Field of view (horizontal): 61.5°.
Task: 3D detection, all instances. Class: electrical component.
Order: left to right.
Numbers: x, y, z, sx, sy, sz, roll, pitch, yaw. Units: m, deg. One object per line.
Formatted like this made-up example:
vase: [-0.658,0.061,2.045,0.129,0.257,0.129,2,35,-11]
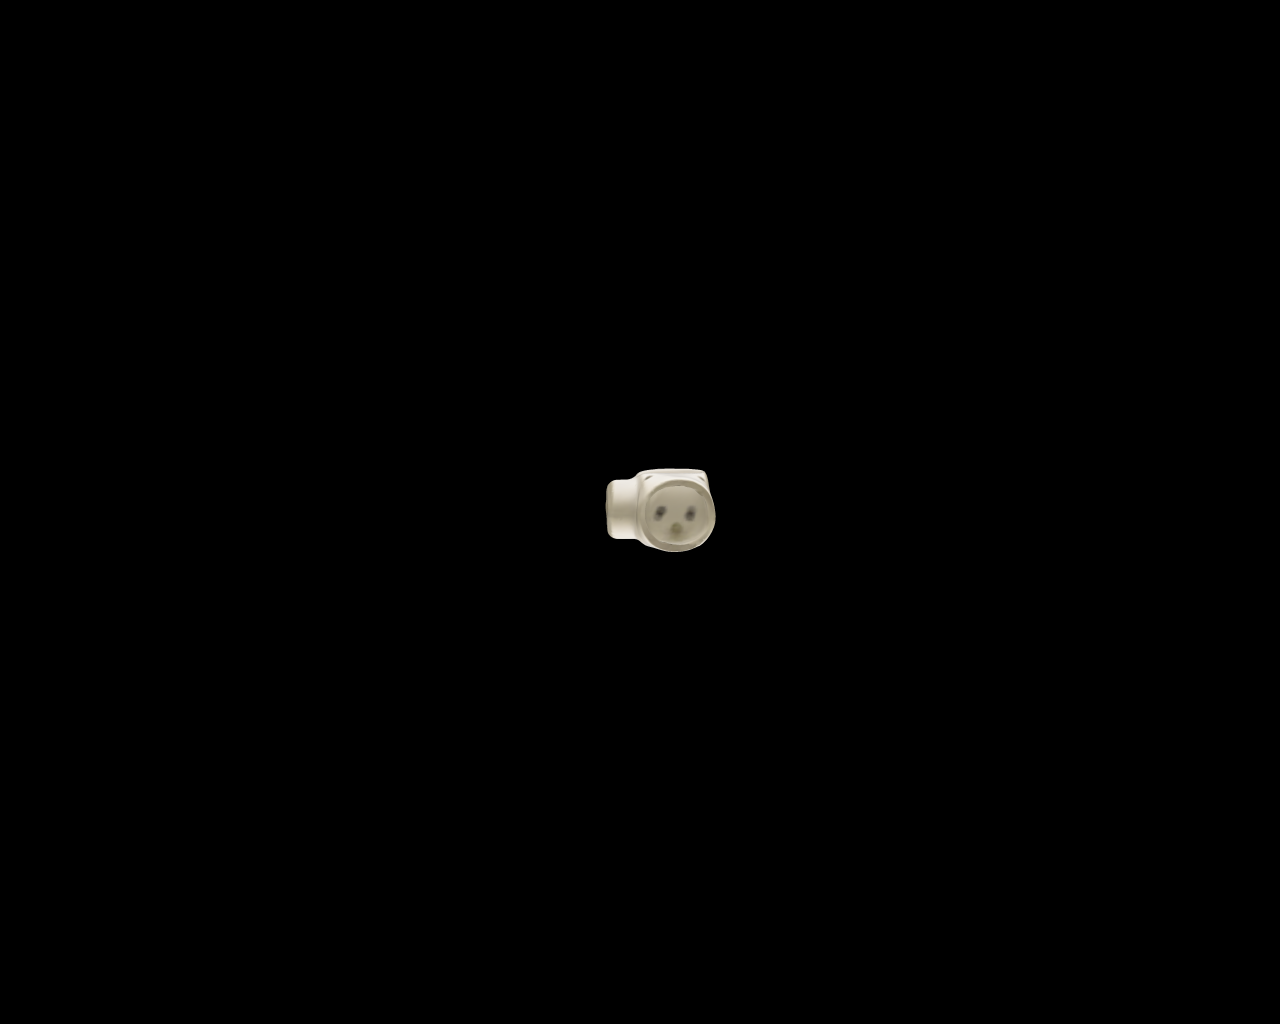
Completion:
electrical component: [0.001,-0.003,0.650,0.079,0.043,0.077,0,7,-4]
